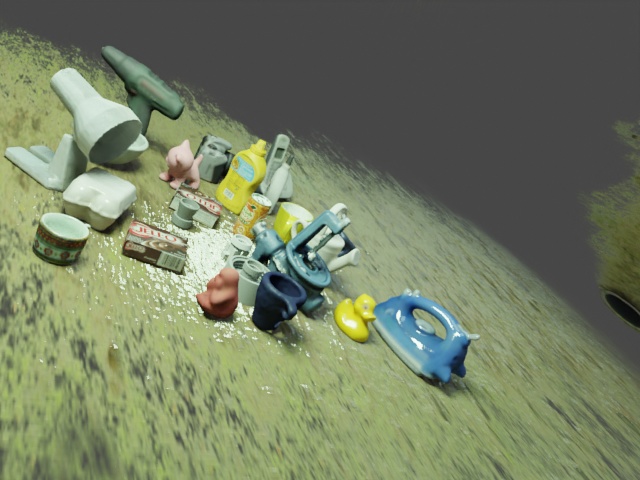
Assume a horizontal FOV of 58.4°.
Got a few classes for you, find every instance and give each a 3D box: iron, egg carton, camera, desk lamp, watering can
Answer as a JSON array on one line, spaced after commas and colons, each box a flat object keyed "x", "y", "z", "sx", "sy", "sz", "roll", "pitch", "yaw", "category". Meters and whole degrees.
[{"x": 0.224, "y": 0.189, "z": 1.257, "sx": 0.257, "sy": 0.141, "sz": 0.119, "roll": 43, "pitch": 23, "yaw": 30, "category": "iron"}, {"x": -0.415, "y": -0.081, "z": 1.085, "sx": 0.107, "sy": 0.069, "sz": 0.150, "roll": 27, "pitch": 20, "yaw": -11, "category": "egg carton"}, {"x": -0.271, "y": -0.220, "z": 1.585, "sx": 0.137, "sy": 0.100, "sz": 0.143, "roll": 22, "pitch": 21, "yaw": -23, "category": "camera"}, {"x": -0.463, "y": -0.199, "z": 1.085, "sx": 0.203, "sy": 0.213, "sz": 0.118, "roll": 34, "pitch": 20, "yaw": 9, "category": "desk lamp"}, {"x": 0.013, "y": 0.004, "z": 1.316, "sx": 0.173, "sy": 0.194, "sz": 0.101, "roll": 30, "pitch": 19, "yaw": -2, "category": "watering can"}]

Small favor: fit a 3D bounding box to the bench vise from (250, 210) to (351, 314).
[{"x": -0.046, "y": 0.016, "z": 1.164, "sx": 0.207, "sy": 0.219, "sz": 0.121, "roll": 31, "pitch": 19, "yaw": -1, "category": "bench vise"}]

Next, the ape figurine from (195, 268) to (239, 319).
[{"x": -0.171, "y": 0.087, "z": 1.001, "sx": 0.076, "sy": 0.092, "sz": 0.078, "roll": 30, "pitch": 19, "yaw": -1, "category": "ape figurine"}]

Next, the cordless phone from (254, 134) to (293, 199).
[{"x": -0.115, "y": -0.214, "z": 1.670, "sx": 0.094, "sy": 0.185, "sz": 0.148, "roll": 42, "pitch": 22, "yaw": 28, "category": "cordless phone"}]

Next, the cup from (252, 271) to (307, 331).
[{"x": -0.079, "y": 0.126, "z": 1.037, "sx": 0.092, "sy": 0.095, "sz": 0.117, "roll": 19, "pitch": 23, "yaw": -30, "category": "cup"}]

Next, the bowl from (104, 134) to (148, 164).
[{"x": -0.487, "y": -0.223, "z": 1.315, "sx": 0.168, "sy": 0.074, "sz": 0.167, "roll": 27, "pitch": 20, "yaw": -10, "category": "bowl"}]

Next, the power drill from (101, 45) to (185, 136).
[{"x": -0.465, "y": -0.336, "z": 1.421, "sx": 0.230, "sy": 0.208, "sz": 0.075, "roll": 27, "pitch": 20, "yaw": -11, "category": "power drill"}]

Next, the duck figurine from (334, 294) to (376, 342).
[{"x": 0.082, "y": 0.153, "z": 1.219, "sx": 0.078, "sy": 0.086, "sz": 0.104, "roll": 16, "pitch": 25, "yaw": -37, "category": "duck figurine"}]

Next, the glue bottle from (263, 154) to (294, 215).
[{"x": -0.114, "y": -0.156, "z": 1.551, "sx": 0.037, "sy": 0.173, "sz": 0.078, "roll": 24, "pitch": 21, "yaw": -18, "category": "glue bottle"}]

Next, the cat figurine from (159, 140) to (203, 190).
[{"x": -0.329, "y": -0.186, "z": 1.391, "sx": 0.067, "sy": 0.117, "sz": 0.128, "roll": 37, "pitch": 20, "yaw": 17, "category": "cat figurine"}]

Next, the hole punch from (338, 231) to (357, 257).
[{"x": 0.047, "y": -0.001, "z": 1.532, "sx": 0.101, "sy": 0.091, "sz": 0.108, "roll": 10, "pitch": 28, "yaw": -46, "category": "hole punch"}]
